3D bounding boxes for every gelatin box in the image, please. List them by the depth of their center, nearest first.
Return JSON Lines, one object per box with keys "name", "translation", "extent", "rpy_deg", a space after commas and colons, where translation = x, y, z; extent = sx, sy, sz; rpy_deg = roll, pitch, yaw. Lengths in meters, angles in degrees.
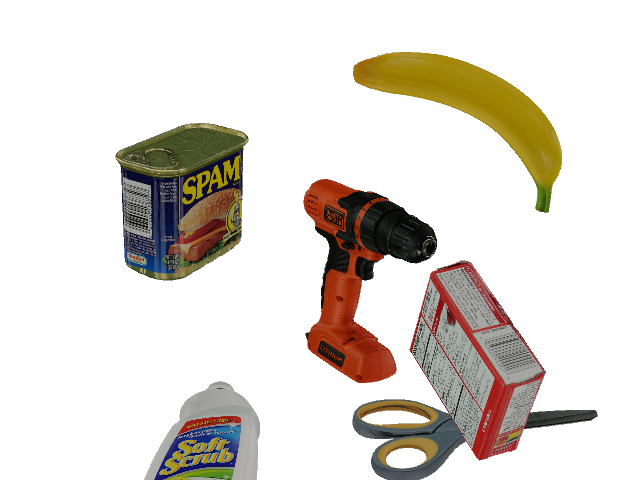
{"name": "gelatin box", "translation": [0.088, 0.068, 0.612], "extent": [0.030, 0.073, 0.089], "rpy_deg": [-14, 49, -19]}

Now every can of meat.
{"name": "can of meat", "translation": [-0.097, -0.029, 0.761], "extent": [0.058, 0.084, 0.101], "rpy_deg": [16, 27, 27]}

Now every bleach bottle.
{"name": "bleach bottle", "translation": [-0.106, 0.199, 0.920], "extent": [0.102, 0.068, 0.251], "rpy_deg": [-2, 23, 1]}

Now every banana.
{"name": "banana", "translation": [0.122, -0.103, 0.854], "extent": [0.198, 0.069, 0.037], "rpy_deg": [35, 3, -2]}

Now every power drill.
{"name": "power drill", "translation": [0.046, 0.044, 1.074], "extent": [0.057, 0.188, 0.185], "rpy_deg": [-8, 22, -33]}

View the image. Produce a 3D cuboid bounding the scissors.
{"name": "scissors", "translation": [0.125, 0.162, 0.862], "extent": [0.202, 0.016, 0.096], "rpy_deg": [3, 33, 7]}
